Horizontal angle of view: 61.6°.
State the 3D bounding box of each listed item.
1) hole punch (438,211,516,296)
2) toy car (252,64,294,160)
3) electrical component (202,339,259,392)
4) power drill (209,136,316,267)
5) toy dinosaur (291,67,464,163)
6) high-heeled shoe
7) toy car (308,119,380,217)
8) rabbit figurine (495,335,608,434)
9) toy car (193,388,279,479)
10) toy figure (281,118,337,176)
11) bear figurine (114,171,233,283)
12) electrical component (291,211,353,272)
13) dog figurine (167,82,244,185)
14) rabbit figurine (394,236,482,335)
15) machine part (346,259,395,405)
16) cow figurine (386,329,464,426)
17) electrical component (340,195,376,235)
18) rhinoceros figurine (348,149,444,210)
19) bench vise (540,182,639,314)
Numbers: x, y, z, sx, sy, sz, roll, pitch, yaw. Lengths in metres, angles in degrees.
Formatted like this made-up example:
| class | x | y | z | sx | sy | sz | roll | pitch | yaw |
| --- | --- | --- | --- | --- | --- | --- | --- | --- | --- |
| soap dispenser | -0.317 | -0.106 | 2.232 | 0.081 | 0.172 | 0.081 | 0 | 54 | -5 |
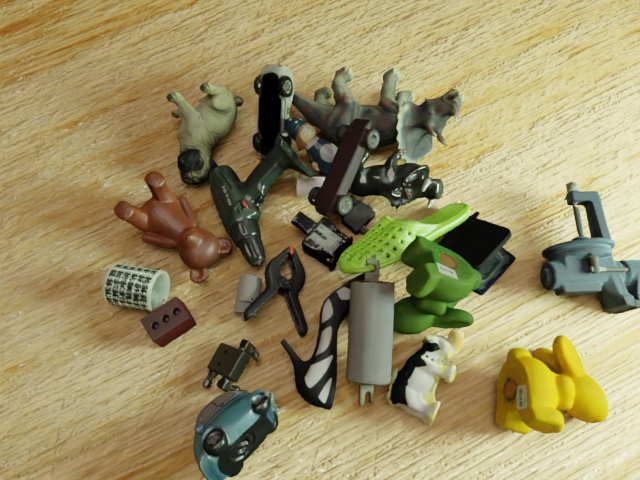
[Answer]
| class | x | y | z | sx | sy | sz | roll | pitch | yaw |
| --- | --- | --- | --- | --- | --- | --- | --- | --- | --- |
| hole punch | 0.288 | 0.027 | 0.997 | 0.142 | 0.092 | 0.116 | -44 | 40 | -13 |
| toy car | -0.096 | -0.261 | 1.119 | 0.074 | 0.056 | 0.201 | 8 | 103 | 22 |
| electrical component | -0.153 | 0.224 | 0.950 | 0.078 | 0.045 | 0.102 | 4 | 59 | 37 |
| power drill | -0.109 | -0.088 | 1.053 | 0.207 | 0.086 | 0.232 | -44 | 61 | 12 |
| toy dinosaur | 0.086 | -0.249 | 1.116 | 0.405 | 0.131 | 0.192 | -1 | 64 | 10 |
| high-heeled shoe | 0.046 | 0.171 | 0.945 | 0.249 | 0.086 | 0.145 | -39 | 79 | -15 |
| toy car | 0.049 | -0.137 | 1.033 | 0.089 | 0.053 | 0.202 | 18 | 82 | 45 |
| rabbit figurine | 0.385 | 0.246 | 0.882 | 0.173 | 0.121 | 0.162 | 12 | 56 | -6 |
| toy car | -0.149 | 0.303 | 0.882 | 0.103 | 0.109 | 0.162 | 27 | 59 | 34 |
| toy figure | -0.010 | -0.191 | 1.091 | 0.154 | 0.058 | 0.064 | 45 | 41 | -13 |
| bear figurine | -0.273 | -0.019 | 1.024 | 0.196 | 0.131 | 0.120 | 39 | 78 | 25 |
| electrical component | -0.002 | -0.003 | 1.040 | 0.119 | 0.047 | 0.075 | 32 | 70 | 17 |
| dog figurine | -0.228 | -0.217 | 1.138 | 0.172 | 0.121 | 0.190 | -18 | 79 | -1 |
| rabbit figurine | 0.189 | 0.097 | 0.940 | 0.159 | 0.170 | 0.121 | 16 | 35 | -22 |
| machine part | 0.086 | 0.154 | 0.907 | 0.079 | 0.079 | 0.243 | 3 | 84 | 5 |
| cow figurine | 0.182 | 0.218 | 0.918 | 0.098 | 0.068 | 0.167 | 21 | 68 | 19 |
| electrical component | 0.079 | -0.046 | 1.068 | 0.063 | 0.021 | 0.094 | -43 | 69 | -15 |
| rhinoceros figurine | 0.145 | -0.115 | 1.045 | 0.191 | 0.073 | 0.112 | 8 | 57 | 24 |
| bench vise | 0.497 | 0.008 | 0.964 | 0.224 | 0.128 | 0.240 | -4 | 72 | 3 |
